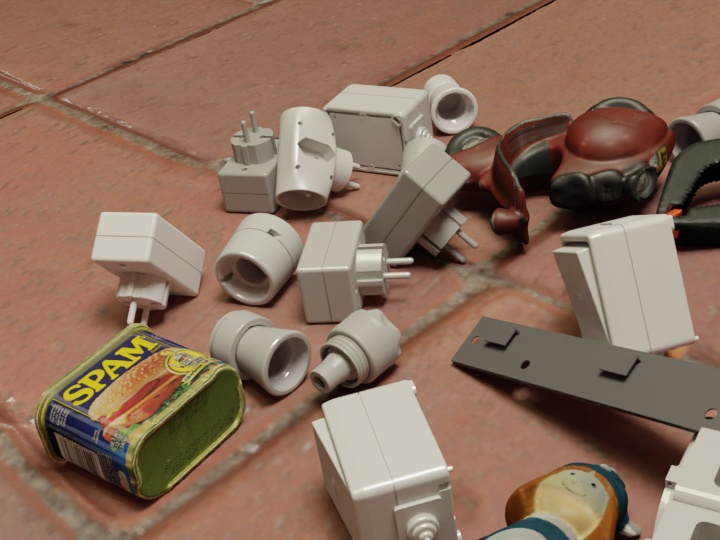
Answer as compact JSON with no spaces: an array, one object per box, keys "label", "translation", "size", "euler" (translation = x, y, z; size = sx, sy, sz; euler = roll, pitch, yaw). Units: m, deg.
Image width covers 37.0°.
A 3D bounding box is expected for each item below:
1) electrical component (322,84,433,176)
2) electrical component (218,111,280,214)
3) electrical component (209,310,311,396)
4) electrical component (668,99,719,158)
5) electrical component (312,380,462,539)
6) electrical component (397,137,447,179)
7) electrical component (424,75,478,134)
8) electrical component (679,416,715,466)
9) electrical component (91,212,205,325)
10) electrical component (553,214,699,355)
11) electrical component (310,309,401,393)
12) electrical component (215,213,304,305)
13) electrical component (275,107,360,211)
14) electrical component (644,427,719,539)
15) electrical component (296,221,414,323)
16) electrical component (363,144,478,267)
[{"label":"electrical component","translation":[0.025,-0.126,0.954],"size":[0.096,0.061,0.061],"euler":[10,37,28]},{"label":"electrical component","translation":[-0.090,-0.098,0.928],"size":[0.047,0.076,0.065],"euler":[4,35,20]},{"label":"electrical component","translation":[-0.067,0.054,0.714],"size":[0.055,0.045,0.045],"euler":[19,42,38]},{"label":"electrical component","translation":[0.286,-0.112,0.879],"size":[0.055,0.045,0.045],"euler":[-25,36,-23]},{"label":"electrical component","translation":[0.014,0.115,0.581],"size":[0.061,0.061,0.096],"euler":[-14,33,-7]},{"label":"electrical component","translation":[0.049,-0.075,0.889],"size":[0.044,0.044,0.065],"euler":[2,39,18]},{"label":"electrical component","translation":[0.082,-0.159,1.012],"size":[0.044,0.044,0.065],"euler":[-12,28,-4]},{"label":"electrical component","translation":[0.211,0.113,0.542],"size":[0.089,0.050,0.055],"euler":[11,38,31]},{"label":"electrical component","translation":[-0.158,0.007,0.794],"size":[0.047,0.083,0.075],"euler":[2,72,19]},{"label":"electrical component","translation":[0.164,0.017,0.671],"size":[0.061,0.096,0.062],"euler":[-14,3,-6]},{"label":"electrical component","translation":[-0.006,0.056,0.697],"size":[0.043,0.043,0.062],"euler":[20,44,38]},{"label":"electrical component","translation":[-0.076,-0.007,0.804],"size":[0.055,0.055,0.047],"euler":[6,39,23]},{"label":"electrical component","translation":[-0.033,-0.089,0.915],"size":[0.079,0.077,0.043],"euler":[15,-24,-32]},{"label":"electrical component","translation":[0.148,0.151,0.463],"size":[0.062,0.089,0.150],"euler":[11,38,29]},{"label":"electrical component","translation":[0.000,0.000,0.778],"size":[0.077,0.047,0.065],"euler":[-2,33,11]},{"label":"electrical component","translation":[0.054,-0.036,0.804],"size":[0.076,0.083,0.047],"euler":[40,47,4]}]
